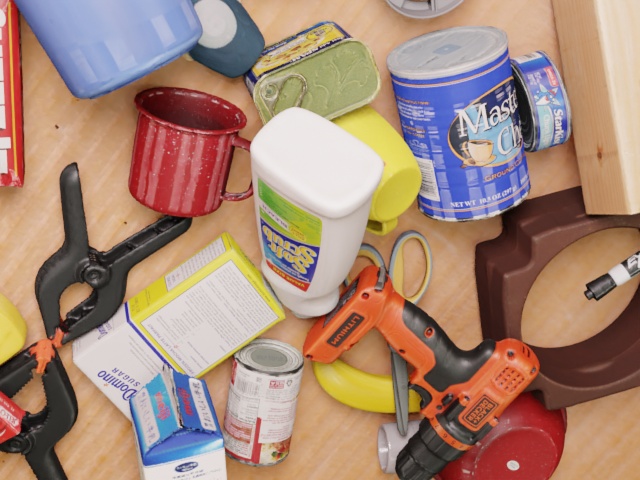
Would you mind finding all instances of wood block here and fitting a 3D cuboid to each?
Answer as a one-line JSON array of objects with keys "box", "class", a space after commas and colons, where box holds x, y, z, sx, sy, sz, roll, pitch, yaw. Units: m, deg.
[{"box": [0.268, -0.130, 0.910, 0.090, 0.091, 0.206, -10, 93, -10], "class": "wood block"}]

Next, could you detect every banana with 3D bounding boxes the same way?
[{"box": [0.073, 0.140, 1.053, 0.197, 0.037, 0.070, 12, 112, -19], "class": "banana"}]

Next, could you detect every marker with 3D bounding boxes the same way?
[{"box": [0.292, 0.018, 0.968, 0.121, 0.020, 0.020, -33, 117, 2], "class": "marker"}]

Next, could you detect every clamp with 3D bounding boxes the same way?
[{"box": [-0.203, 0.014, 0.924, 0.120, 0.039, 0.171, 33, 103, -23], "class": "clamp"}, {"box": [-0.287, 0.177, 0.969, 0.164, 0.036, 0.210, 8, 121, -17], "class": "clamp"}]

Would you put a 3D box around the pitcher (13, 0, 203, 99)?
[{"box": [-0.174, -0.228, 0.736, 0.145, 0.149, 0.243, -26, 106, 3], "class": "pitcher"}]

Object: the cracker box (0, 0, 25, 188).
[{"box": [-0.336, -0.121, 0.811, 0.213, 0.072, 0.164, -2, 114, -14], "class": "cracker box"}]

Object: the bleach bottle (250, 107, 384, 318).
[{"box": [-0.006, 0.001, 0.893, 0.068, 0.103, 0.251, -46, 159, -24], "class": "bleach bottle"}]

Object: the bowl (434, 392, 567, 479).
[{"box": [0.193, 0.218, 1.109, 0.162, 0.055, 0.162, -5, 115, -12], "class": "bowl"}]

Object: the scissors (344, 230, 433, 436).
[{"box": [0.056, 0.087, 1.016, 0.096, 0.016, 0.202, 9, 99, -10], "class": "scissors"}]

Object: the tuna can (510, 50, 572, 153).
[{"box": [0.187, -0.121, 0.937, 0.033, 0.086, 0.086, -17, 117, -5], "class": "tuna can"}]

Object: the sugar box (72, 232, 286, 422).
[{"box": [-0.128, 0.080, 0.971, 0.176, 0.048, 0.093, -33, 118, 6], "class": "sugar box"}]

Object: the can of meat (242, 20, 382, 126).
[{"box": [-0.011, -0.136, 0.880, 0.102, 0.084, 0.057, -25, 118, -3], "class": "can of meat"}]

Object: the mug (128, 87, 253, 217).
[{"box": [-0.102, -0.068, 0.880, 0.117, 0.093, 0.081, 17, 116, 5], "class": "mug"}]

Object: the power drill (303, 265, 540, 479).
[{"box": [0.079, 0.126, 0.988, 0.187, 0.057, 0.185, 35, 112, -9], "class": "power drill"}]

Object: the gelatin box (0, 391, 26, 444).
[{"box": [-0.309, 0.152, 0.908, 0.089, 0.030, 0.073, -28, 121, 18], "class": "gelatin box"}]

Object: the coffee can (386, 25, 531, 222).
[{"box": [0.121, -0.101, 0.919, 0.102, 0.103, 0.140, -18, 117, -6], "class": "coffee can"}]

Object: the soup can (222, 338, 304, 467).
[{"box": [-0.055, 0.153, 1.009, 0.068, 0.068, 0.102, 3, 112, -16], "class": "soup can"}]

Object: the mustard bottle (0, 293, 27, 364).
[{"box": [-0.334, 0.031, 0.888, 0.096, 0.058, 0.191, -26, 117, 5], "class": "mustard bottle"}]
